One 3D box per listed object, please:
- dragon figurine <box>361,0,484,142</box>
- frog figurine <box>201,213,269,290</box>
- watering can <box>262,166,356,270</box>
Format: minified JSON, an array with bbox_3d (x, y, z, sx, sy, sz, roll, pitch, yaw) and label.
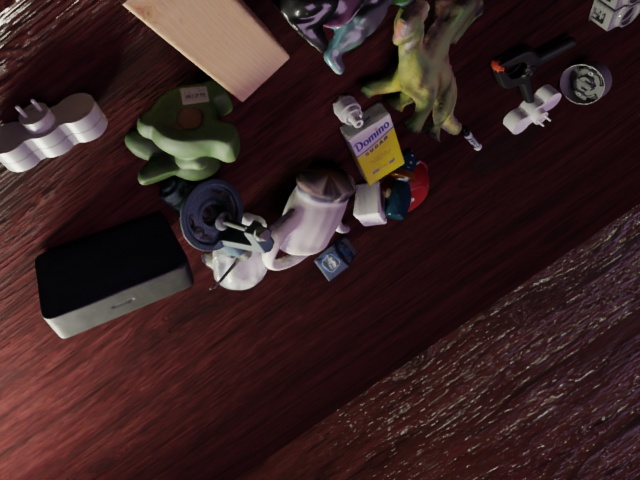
[{"bbox_3d":[0.220,-0.311,0.913,0.412,0.124,0.239,-6,134,-53],"label":"dragon figurine"},{"bbox_3d":[-0.146,0.025,1.030,0.136,0.126,0.157,23,133,-33],"label":"frog figurine"},{"bbox_3d":[0.003,-0.054,1.070,0.352,0.105,0.220,-28,148,-55],"label":"watering can"}]
